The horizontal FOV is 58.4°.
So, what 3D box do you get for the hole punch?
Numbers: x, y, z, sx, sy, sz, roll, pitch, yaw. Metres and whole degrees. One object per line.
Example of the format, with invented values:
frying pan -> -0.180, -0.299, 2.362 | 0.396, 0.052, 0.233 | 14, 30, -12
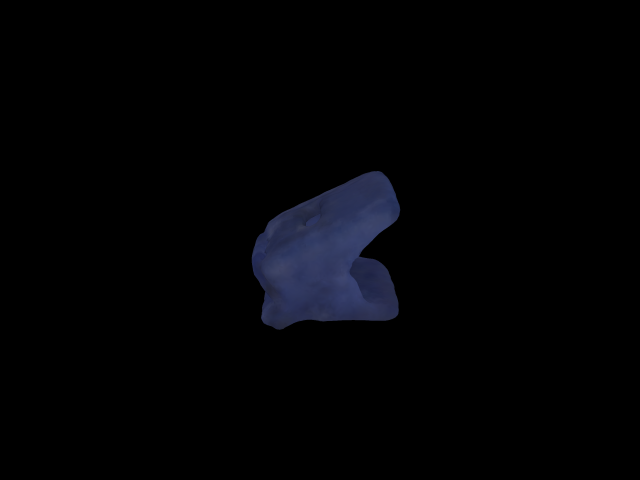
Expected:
hole punch -> 0.004, 0.001, 0.400 | 0.101, 0.091, 0.108 | -1, 19, -2
